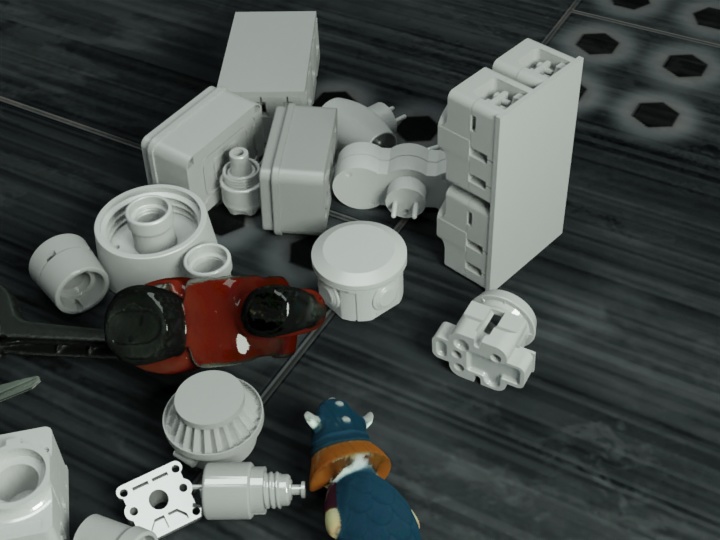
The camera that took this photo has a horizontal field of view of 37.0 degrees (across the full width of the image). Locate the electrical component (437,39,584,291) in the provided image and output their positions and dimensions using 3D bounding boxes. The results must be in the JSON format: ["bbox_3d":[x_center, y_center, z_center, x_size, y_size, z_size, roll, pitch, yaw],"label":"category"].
[{"bbox_3d":[0.122,-0.086,0.898,0.060,0.186,0.105,32,54,31],"label":"electrical component"}]

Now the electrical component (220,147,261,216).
[{"bbox_3d":[-0.109,-0.084,0.999,0.043,0.062,0.043,-2,44,2],"label":"electrical component"}]

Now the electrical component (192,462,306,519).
[{"bbox_3d":[-0.078,0.156,0.764,0.078,0.040,0.040,-1,44,2],"label":"electrical component"}]

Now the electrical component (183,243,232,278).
[{"bbox_3d":[-0.128,0.007,0.917,0.040,0.046,0.040,-2,44,2],"label":"electrical component"}]

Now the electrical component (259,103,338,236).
[{"bbox_3d":[-0.055,-0.093,0.994,0.057,0.078,0.113,4,45,4],"label":"electrical component"}]

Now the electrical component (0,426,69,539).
[{"bbox_3d":[-0.284,0.170,0.747,0.150,0.061,0.089,-10,44,-7],"label":"electrical component"}]

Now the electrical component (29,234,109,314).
[{"bbox_3d":[-0.248,0.005,0.922,0.055,0.055,0.047,-29,53,-24],"label":"electrical component"}]

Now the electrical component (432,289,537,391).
[{"bbox_3d":[0.105,0.053,0.849,0.078,0.058,0.057,20,52,22],"label":"electrical component"}]

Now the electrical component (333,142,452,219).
[{"bbox_3d":[0.043,-0.073,0.986,0.138,0.052,0.073,3,47,6],"label":"electrical component"}]

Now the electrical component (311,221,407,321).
[{"bbox_3d":[0.000,0.000,0.914,0.080,0.051,0.080,-2,44,2],"label":"electrical component"}]

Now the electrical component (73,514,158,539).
[{"bbox_3d":[-0.168,0.191,0.736,0.046,0.040,0.040,15,47,24],"label":"electrical component"}]

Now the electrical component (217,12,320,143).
[{"bbox_3d":[-0.093,-0.203,1.120,0.089,0.061,0.150,0,44,4],"label":"electrical component"}]

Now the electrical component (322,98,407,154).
[{"bbox_3d":[0.010,-0.141,1.064,0.079,0.043,0.077,-30,50,-26],"label":"electrical component"}]

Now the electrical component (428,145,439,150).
[{"bbox_3d":[0.102,-0.120,1.034,0.076,0.047,0.083,-18,46,-15],"label":"electrical component"}]

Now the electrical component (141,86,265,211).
[{"bbox_3d":[-0.148,-0.113,1.020,0.057,0.078,0.113,26,51,23],"label":"electrical component"}]

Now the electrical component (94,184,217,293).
[{"bbox_3d":[-0.182,-0.031,0.949,0.108,0.060,0.108,-2,44,2],"label":"electrical component"}]
